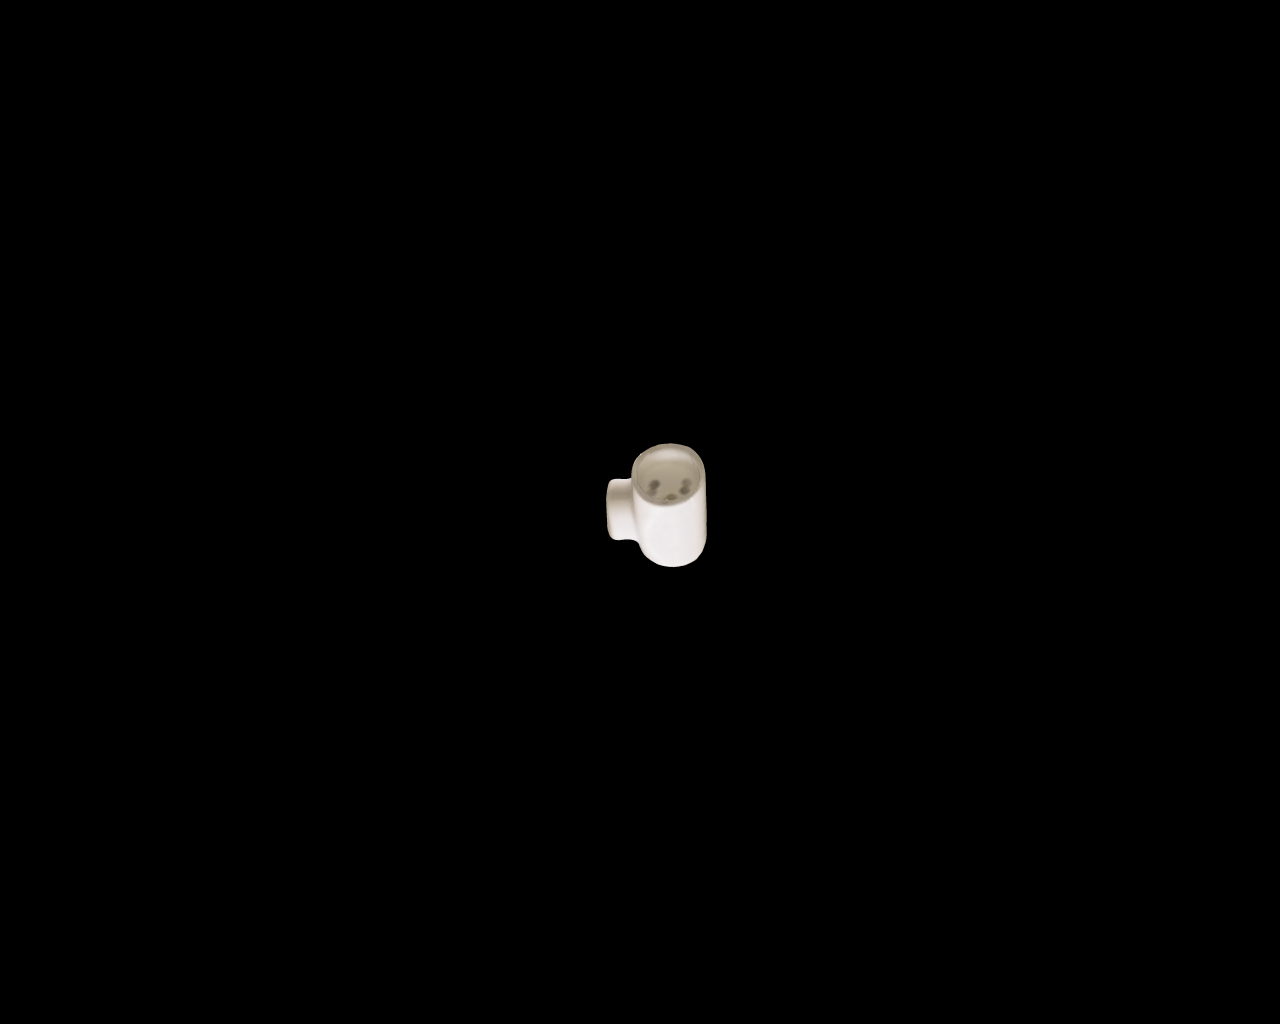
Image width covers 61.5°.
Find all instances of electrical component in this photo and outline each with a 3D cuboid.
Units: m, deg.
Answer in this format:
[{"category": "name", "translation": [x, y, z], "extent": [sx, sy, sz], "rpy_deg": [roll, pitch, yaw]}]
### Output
[{"category": "electrical component", "translation": [0.001, -0.003, 0.650], "extent": [0.079, 0.044, 0.077], "rpy_deg": [-2, -31, 3]}]
